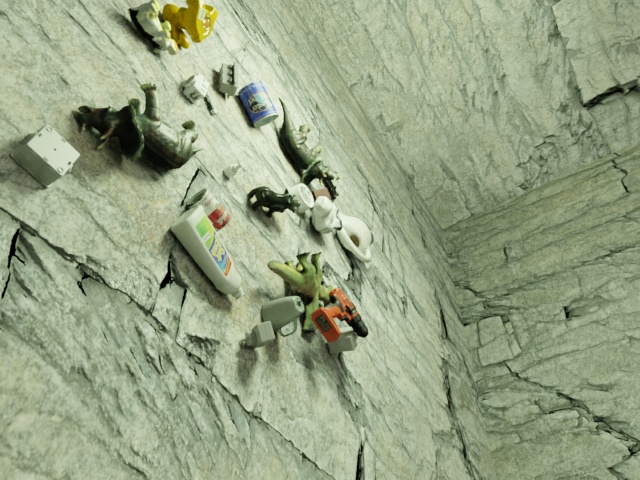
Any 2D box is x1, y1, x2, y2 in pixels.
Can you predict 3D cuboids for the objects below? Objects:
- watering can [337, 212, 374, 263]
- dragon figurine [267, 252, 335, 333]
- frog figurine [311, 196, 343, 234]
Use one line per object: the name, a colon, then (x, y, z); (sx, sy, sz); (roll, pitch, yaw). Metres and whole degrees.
watering can: (0.117, -0.057, 2.178); (0.349, 0.103, 0.226); (55, 22, 4)
dragon figurine: (-0.041, 0.167, 1.609); (0.411, 0.121, 0.244); (-4, 77, -64)
frog figurine: (0.006, -0.098, 1.954); (0.158, 0.122, 0.139); (24, 67, -57)
